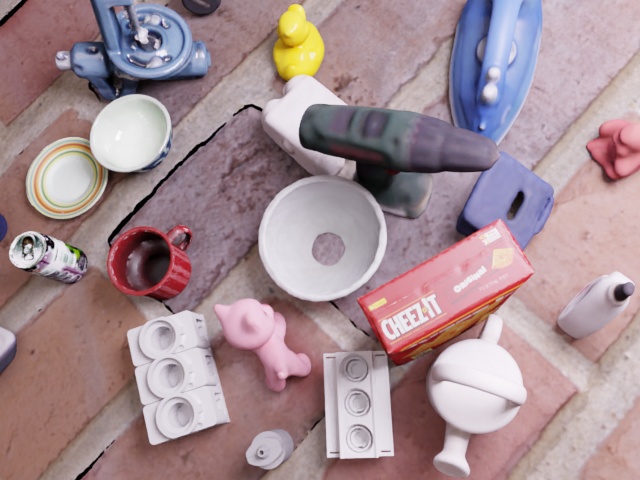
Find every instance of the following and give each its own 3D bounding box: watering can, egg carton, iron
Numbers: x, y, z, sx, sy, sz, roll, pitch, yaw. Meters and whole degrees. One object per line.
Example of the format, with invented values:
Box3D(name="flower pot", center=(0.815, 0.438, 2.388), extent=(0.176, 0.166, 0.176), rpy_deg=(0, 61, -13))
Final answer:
Box3D(name="watering can", center=(0.169, 0.168, 0.627), extent=(0.100, 0.194, 0.173), rpy_deg=(-4, 75, 8))
Box3D(name="egg carton", center=(-0.009, -0.159, 0.805), extent=(0.150, 0.069, 0.107), rpy_deg=(42, 85, 16))
Box3D(name="iron", center=(0.230, -0.240, 0.751), extent=(0.118, 0.141, 0.258), rpy_deg=(10, 77, 11))

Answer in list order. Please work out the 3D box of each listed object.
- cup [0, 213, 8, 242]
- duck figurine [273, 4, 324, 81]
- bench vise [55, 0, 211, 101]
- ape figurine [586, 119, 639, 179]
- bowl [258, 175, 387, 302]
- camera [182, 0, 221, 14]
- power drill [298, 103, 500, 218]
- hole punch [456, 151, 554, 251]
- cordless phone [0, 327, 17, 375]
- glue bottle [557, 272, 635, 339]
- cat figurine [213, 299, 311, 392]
Box3D(name="cup", center=(-0.517, -0.019, 0.834), extent=(0.117, 0.095, 0.091), rpy_deg=(-27, 73, 1))
Box3D(name="duck figurine", center=(-0.037, -0.291, 0.834), extent=(0.077, 0.086, 0.104), rpy_deg=(4, 76, 10))
Box3D(name="bench vise", center=(-0.279, -0.272, 0.797), extent=(0.207, 0.220, 0.121), rpy_deg=(-26, 73, 2))
Box3D(name="ape figurine", center=(0.386, -0.120, 0.721), extent=(0.076, 0.092, 0.078), rpy_deg=(11, 77, 12))
Box3D(name="bowl", center=(0.007, 0.003, 0.757), extent=(0.167, 0.075, 0.167), rpy_deg=(-2, 75, 8))
Box3D(name="camera", center=(-0.206, -0.429, 0.889), extent=(0.143, 0.101, 0.137), rpy_deg=(-8, 74, 7))
Box3D(name="power drill", center=(0.093, -0.097, 0.700), extent=(0.229, 0.208, 0.076), rpy_deg=(16, 79, 13))
Box3D(name="hole punch", center=(0.238, -0.044, 0.725), extent=(0.101, 0.091, 0.109), rpy_deg=(28, 81, 15))
Box3D(name="cordless phone", center=(-0.511, 0.140, 0.745), extent=(0.147, 0.185, 0.094), rpy_deg=(13, 78, 12))
Box3D(name="glue bottle", center=(0.318, 0.067, 0.641), extent=(0.037, 0.173, 0.078), rpy_deg=(38, 84, 16))
Box3D(name="cat figurine", center=(-0.074, 0.125, 0.716), extent=(0.067, 0.118, 0.127), rpy_deg=(-36, 73, -1))
